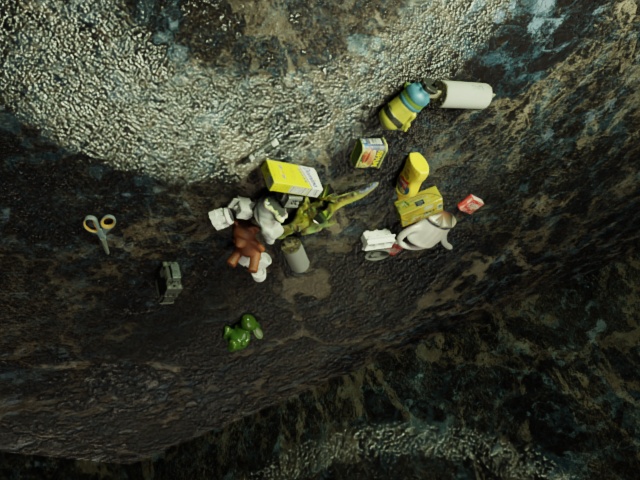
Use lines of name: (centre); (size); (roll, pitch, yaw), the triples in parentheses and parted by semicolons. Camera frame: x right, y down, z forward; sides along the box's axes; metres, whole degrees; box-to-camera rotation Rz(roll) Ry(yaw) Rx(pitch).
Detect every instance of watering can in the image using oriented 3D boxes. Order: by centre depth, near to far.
watering can: (0.473, -0.033, 2.114); (0.347, 0.106, 0.220); (3, 140, -35)

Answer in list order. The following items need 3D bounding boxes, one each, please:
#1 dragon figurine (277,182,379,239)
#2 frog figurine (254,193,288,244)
dragon figurine: (0.005, -0.089, 1.778); (0.411, 0.123, 0.240); (-17, 167, -3)
frog figurine: (-0.162, -0.068, 1.641); (0.122, 0.141, 0.156); (14, 140, -22)
